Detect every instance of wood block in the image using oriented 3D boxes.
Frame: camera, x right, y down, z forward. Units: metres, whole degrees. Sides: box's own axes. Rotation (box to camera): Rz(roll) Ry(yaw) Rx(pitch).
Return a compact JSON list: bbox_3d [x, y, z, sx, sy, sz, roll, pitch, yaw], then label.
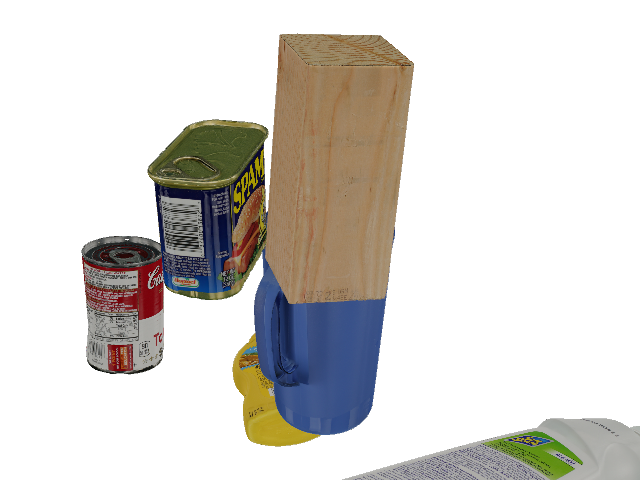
[{"bbox_3d":[0.012,-0.060,0.891,0.090,0.206,0.091,-2,26,-16],"label":"wood block"}]

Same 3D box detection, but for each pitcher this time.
[{"bbox_3d":[-0.001,0.086,1.099,0.149,0.243,0.145,-6,34,-10],"label":"pitcher"}]

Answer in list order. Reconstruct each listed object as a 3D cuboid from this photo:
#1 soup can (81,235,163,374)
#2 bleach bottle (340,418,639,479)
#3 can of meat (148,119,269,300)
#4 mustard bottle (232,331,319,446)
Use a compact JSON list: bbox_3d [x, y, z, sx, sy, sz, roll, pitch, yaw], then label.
[{"bbox_3d":[-0.168,0.055,0.911,0.068,0.102,0.068,2,20,-1],"label":"soup can"},{"bbox_3d":[0.108,0.150,0.594,0.250,0.068,0.103,-10,21,-32],"label":"bleach bottle"},{"bbox_3d":[-0.069,-0.021,0.692,0.057,0.084,0.102,6,27,12],"label":"can of meat"},{"bbox_3d":[-0.054,0.162,1.261,0.096,0.058,0.192,-8,30,-9],"label":"mustard bottle"}]
